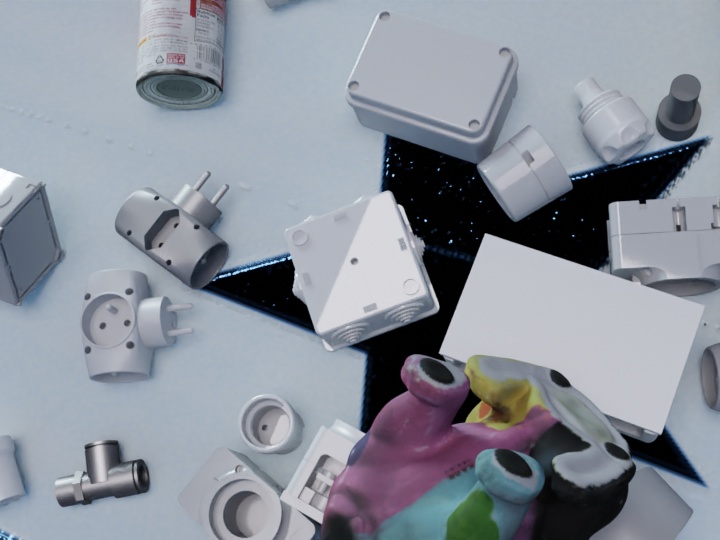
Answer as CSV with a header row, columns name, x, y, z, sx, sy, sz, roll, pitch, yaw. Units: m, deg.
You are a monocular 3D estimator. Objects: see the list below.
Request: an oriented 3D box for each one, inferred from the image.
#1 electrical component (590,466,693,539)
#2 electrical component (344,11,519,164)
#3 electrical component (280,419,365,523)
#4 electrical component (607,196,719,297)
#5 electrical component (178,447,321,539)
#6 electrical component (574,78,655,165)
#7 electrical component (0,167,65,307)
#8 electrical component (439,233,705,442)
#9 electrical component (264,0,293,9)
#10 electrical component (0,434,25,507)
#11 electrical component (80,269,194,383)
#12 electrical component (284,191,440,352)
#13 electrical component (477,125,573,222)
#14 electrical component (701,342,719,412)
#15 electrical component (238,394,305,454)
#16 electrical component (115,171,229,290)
name,x,y,z,sx,sy,sz,roll,pitch,yaw
electrical component,0.161,0.171,0.669,0.099,0.099,0.064,-35,65,0
electrical component,0.054,-0.136,0.795,0.113,0.057,0.078,20,79,15
electrical component,0.036,0.160,0.698,0.150,0.089,0.061,27,81,16
electrical component,0.217,-0.015,0.734,0.089,0.050,0.055,-3,74,10
electrical component,-0.073,0.168,0.735,0.089,0.055,0.050,37,84,18
electrical component,0.178,-0.110,0.772,0.043,0.043,0.062,-32,71,1
electrical component,-0.270,-0.023,0.809,0.061,0.096,0.061,19,50,15
electrical component,0.141,0.047,0.725,0.150,0.061,0.089,19,79,15
electrical component,-0.051,-0.233,0.851,0.065,0.044,0.044,-19,72,10
electrical component,-0.269,0.149,0.786,0.040,0.040,0.046,-24,77,3
electrical component,-0.161,0.040,0.793,0.079,0.044,0.077,-7,73,8
electrical component,0.000,0.000,0.772,0.100,0.048,0.099,-21,72,4
electrical component,0.116,-0.067,0.766,0.047,0.055,0.055,-34,71,3
electrical component,0.258,0.070,0.707,0.055,0.048,0.066,-3,74,2
electrical component,-0.060,0.110,0.753,0.040,0.046,0.040,-3,74,10
electrical component,-0.131,-0.038,0.809,0.077,0.043,0.079,35,83,17
